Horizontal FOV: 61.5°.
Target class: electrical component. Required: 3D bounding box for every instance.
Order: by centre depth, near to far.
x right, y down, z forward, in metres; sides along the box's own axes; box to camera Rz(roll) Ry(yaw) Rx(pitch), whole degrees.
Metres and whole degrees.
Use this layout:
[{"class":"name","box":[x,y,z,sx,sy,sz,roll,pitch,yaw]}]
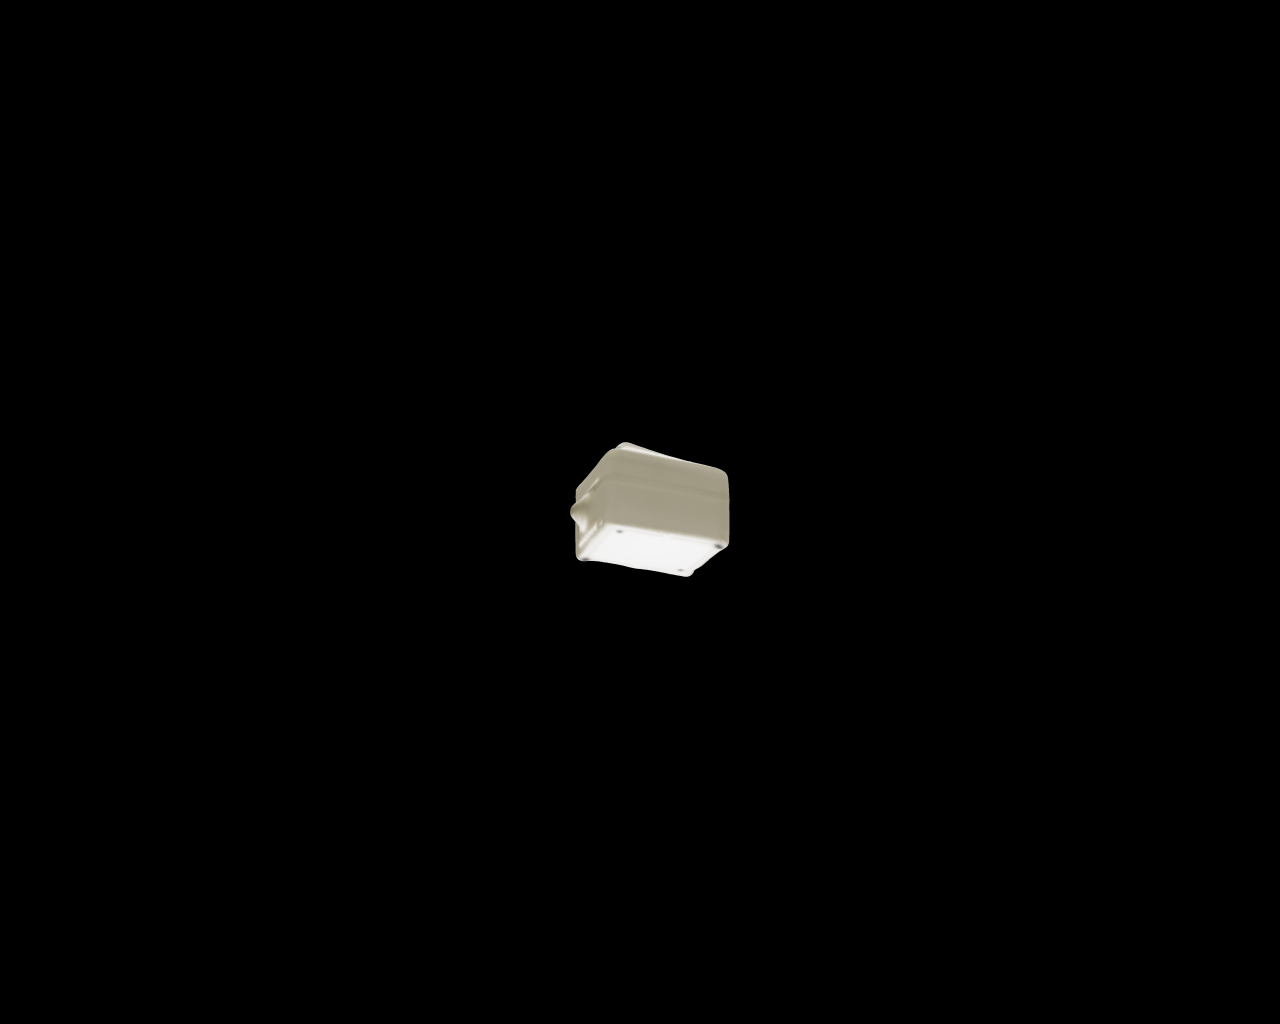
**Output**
[{"class":"electrical component","box":[0.001,-0.003,0.650,0.096,0.061,0.061,10,-28,-20]}]
